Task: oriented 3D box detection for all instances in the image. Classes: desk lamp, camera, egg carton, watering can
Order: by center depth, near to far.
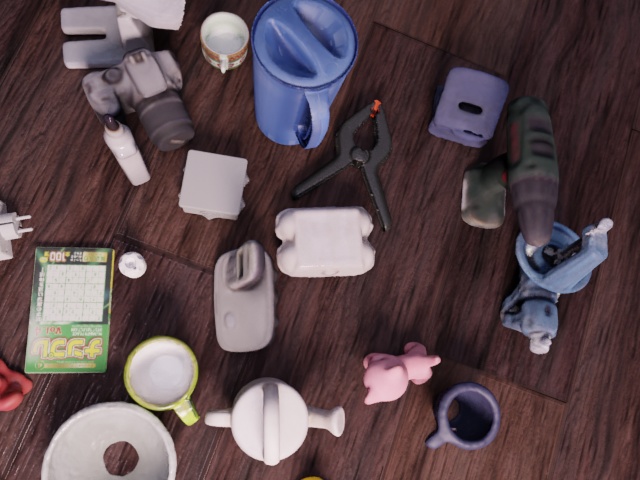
[{"bbox_3d":[-0.058,0.231,0.745,0.173,0.194,0.101,-19,82,-12],"label":"watering can"},{"bbox_3d":[-0.285,-0.336,0.811,0.203,0.213,0.118,-7,80,-10],"label":"desk lamp"},{"bbox_3d":[-0.257,-0.200,0.847,0.143,0.100,0.137,-27,84,-13],"label":"camera"},{"bbox_3d":[0.008,0.003,0.863,0.150,0.069,0.107,-3,79,-9],"label":"egg carton"}]

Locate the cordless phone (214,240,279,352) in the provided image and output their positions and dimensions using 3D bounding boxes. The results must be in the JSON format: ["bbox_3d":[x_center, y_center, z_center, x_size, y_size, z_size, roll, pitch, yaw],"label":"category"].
[{"bbox_3d":[-0.099,0.076,0.773,0.094,0.185,0.147,-5,80,-9],"label":"cordless phone"}]

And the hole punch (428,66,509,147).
[{"bbox_3d":[0.242,-0.214,0.931,0.109,0.091,0.101,14,77,-5],"label":"hole punch"}]

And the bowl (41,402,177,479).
[{"bbox_3d":[-0.271,0.298,0.760,0.167,0.074,0.167,2,79,-8],"label":"bowl"}]

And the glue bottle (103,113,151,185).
[{"bbox_3d":[-0.274,-0.134,0.794,0.037,0.173,0.078,-29,84,-13],"label":"glue bottle"}]

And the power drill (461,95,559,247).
[{"bbox_3d":[0.284,-0.085,0.852,0.075,0.208,0.230,7,78,-7],"label":"power drill"}]

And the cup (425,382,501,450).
[{"bbox_3d":[0.191,0.259,0.828,0.118,0.095,0.091,-33,85,-13],"label":"cup"}]

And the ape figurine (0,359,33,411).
[{"bbox_3d":[-0.432,0.190,0.748,0.076,0.092,0.078,-17,82,-11],"label":"ape figurine"}]

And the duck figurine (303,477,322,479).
[{"bbox_3d":[-0.003,0.384,0.778,0.077,0.086,0.104,-6,80,-10],"label":"duck figurine"}]

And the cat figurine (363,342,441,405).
[{"bbox_3d":[0.111,0.189,0.818,0.128,0.117,0.067,-16,82,-11],"label":"cat figurine"}]

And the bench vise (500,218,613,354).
[{"bbox_3d":[0.353,0.056,0.829,0.121,0.219,0.207,-4,79,-9],"label":"bench vise"}]
